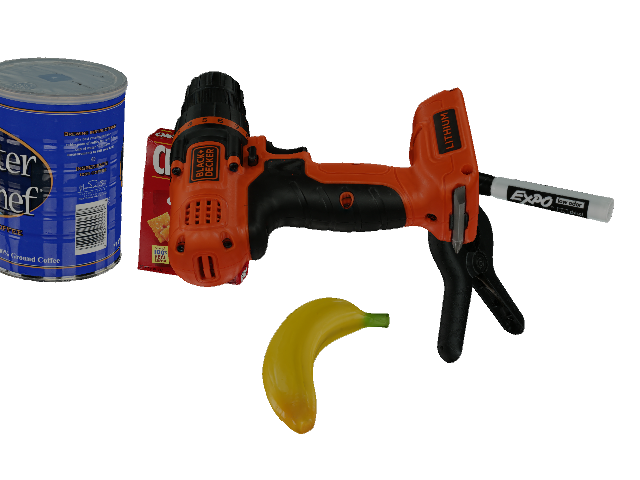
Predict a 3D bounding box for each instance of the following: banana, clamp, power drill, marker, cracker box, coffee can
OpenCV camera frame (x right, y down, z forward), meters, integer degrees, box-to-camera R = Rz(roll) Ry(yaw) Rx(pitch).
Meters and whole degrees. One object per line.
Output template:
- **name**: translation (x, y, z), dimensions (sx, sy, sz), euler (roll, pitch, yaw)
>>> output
- **banana**: translation (-0.006, 0.084, 0.812), dimensions (0.070, 0.037, 0.197), euler (7, 23, 19)
- **clamp**: translation (0.137, 0.032, 1.029), dimensions (0.039, 0.171, 0.120), euler (-15, 9, 43)
- **power drill**: translation (-0.001, -0.050, 0.664), dimensions (0.187, 0.057, 0.184), euler (-5, 44, 2)
- **marker**: translation (0.165, -0.036, 0.826), dimensions (0.121, 0.020, 0.020), euler (14, 6, 26)
- **cracker box**: translation (-0.185, -0.049, 1.620), dimensions (0.164, 0.214, 0.072), euler (10, 19, 6)
- **coffee can**: translation (-0.196, -0.054, 0.786), dimensions (0.103, 0.140, 0.103), euler (5, 23, -2)
